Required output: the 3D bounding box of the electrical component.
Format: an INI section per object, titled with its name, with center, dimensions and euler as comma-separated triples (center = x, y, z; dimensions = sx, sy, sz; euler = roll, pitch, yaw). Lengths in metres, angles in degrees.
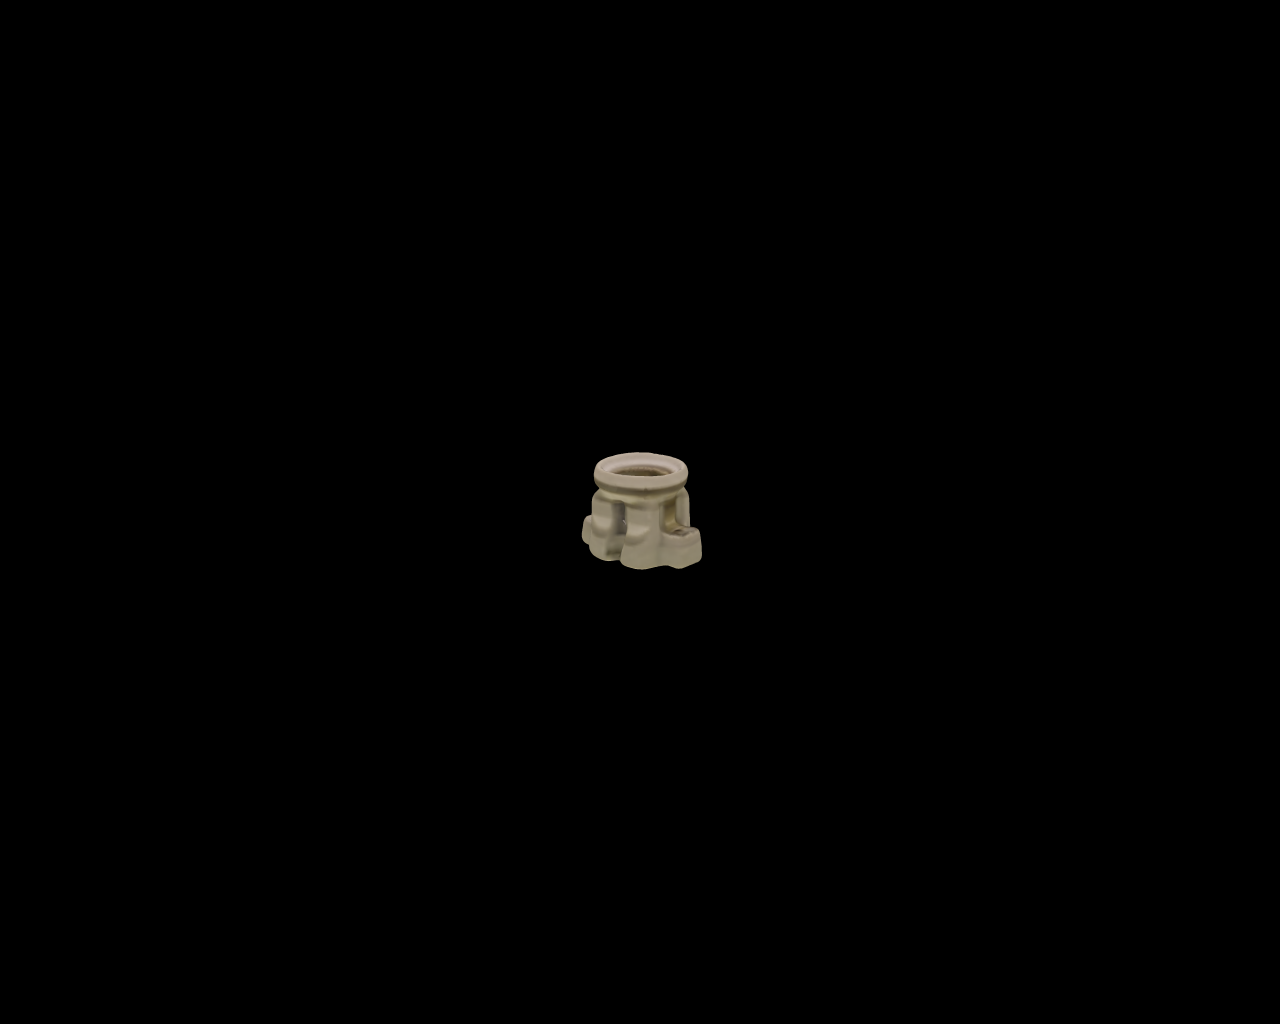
[electrical component]
center = 0.001, -0.003, 0.650
dimensions = 0.078, 0.056, 0.058
euler = 14, 22, 36
